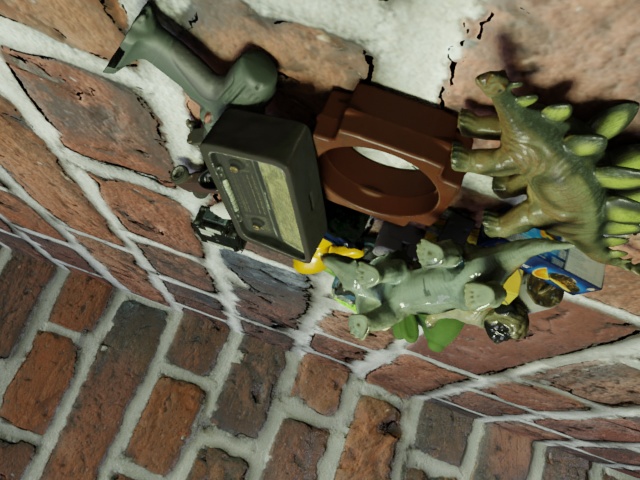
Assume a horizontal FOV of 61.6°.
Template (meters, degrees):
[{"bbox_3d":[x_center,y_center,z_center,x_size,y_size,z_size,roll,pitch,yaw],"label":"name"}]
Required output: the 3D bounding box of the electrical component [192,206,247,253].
[{"bbox_3d":[-0.234,-0.027,1.271,0.115,0.058,0.134,16,159,5],"label":"electrical component"}]

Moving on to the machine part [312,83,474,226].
[{"bbox_3d":[0.087,-0.108,0.725,0.201,0.087,0.201,20,161,2],"label":"machine part"}]

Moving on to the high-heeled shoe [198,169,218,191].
[{"bbox_3d":[-0.115,-0.113,0.827,0.145,0.086,0.249,-11,-179,-12],"label":"high-heeled shoe"}]

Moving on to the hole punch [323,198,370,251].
[{"bbox_3d":[0.019,-0.057,0.889,0.142,0.116,0.092,35,163,-33],"label":"hole punch"}]

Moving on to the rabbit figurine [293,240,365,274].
[{"bbox_3d":[-0.002,-0.003,1.021,0.162,0.122,0.173,-3,137,-15],"label":"rabbit figurine"}]

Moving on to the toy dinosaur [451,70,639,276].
[{"bbox_3d":[0.295,-0.056,0.641,0.199,0.105,0.470,-1,156,37],"label":"toy dinosaur"}]

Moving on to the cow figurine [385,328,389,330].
[{"bbox_3d":[0.146,0.103,1.175,0.068,0.167,0.098,19,-160,-4],"label":"cow figurine"}]

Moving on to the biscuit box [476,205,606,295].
[{"bbox_3d":[0.346,0.019,0.838,0.202,0.059,0.063,25,159,-13],"label":"biscuit box"}]

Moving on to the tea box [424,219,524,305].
[{"bbox_3d":[0.254,0.035,0.914,0.170,0.098,0.068,15,159,8],"label":"tea box"}]

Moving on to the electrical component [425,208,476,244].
[{"bbox_3d":[0.221,-0.016,0.869,0.094,0.063,0.021,29,-162,6],"label":"electrical component"}]

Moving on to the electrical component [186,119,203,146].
[{"bbox_3d":[-0.171,-0.173,0.866,0.078,0.045,0.102,0,-179,-44],"label":"electrical component"}]

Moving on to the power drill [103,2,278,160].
[{"bbox_3d":[-0.176,-0.198,0.719,0.207,0.086,0.232,36,145,-21],"label":"power drill"}]

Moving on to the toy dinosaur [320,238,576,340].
[{"bbox_3d":[0.171,0.056,0.768,0.405,0.131,0.192,-11,180,37],"label":"toy dinosaur"}]

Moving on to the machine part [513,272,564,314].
[{"bbox_3d":[0.372,0.104,1.007,0.079,0.079,0.243,23,159,-6],"label":"machine part"}]

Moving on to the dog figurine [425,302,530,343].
[{"bbox_3d":[0.278,0.093,0.977,0.191,0.121,0.172,0,128,51],"label":"dog figurine"}]

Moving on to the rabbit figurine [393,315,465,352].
[{"bbox_3d":[0.229,0.164,1.226,0.170,0.159,0.121,38,168,-4],"label":"rabbit figurine"}]

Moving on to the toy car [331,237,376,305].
[{"bbox_3d":[0.088,0.051,1.092,0.109,0.161,0.103,27,-156,-36],"label":"toy car"}]

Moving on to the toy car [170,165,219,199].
[{"bbox_3d":[-0.192,-0.113,1.021,0.202,0.053,0.089,5,166,27],"label":"toy car"}]

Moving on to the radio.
[{"bbox_3d":[-0.069,-0.068,0.731,0.131,0.073,0.229,18,150,18],"label":"radio"}]
